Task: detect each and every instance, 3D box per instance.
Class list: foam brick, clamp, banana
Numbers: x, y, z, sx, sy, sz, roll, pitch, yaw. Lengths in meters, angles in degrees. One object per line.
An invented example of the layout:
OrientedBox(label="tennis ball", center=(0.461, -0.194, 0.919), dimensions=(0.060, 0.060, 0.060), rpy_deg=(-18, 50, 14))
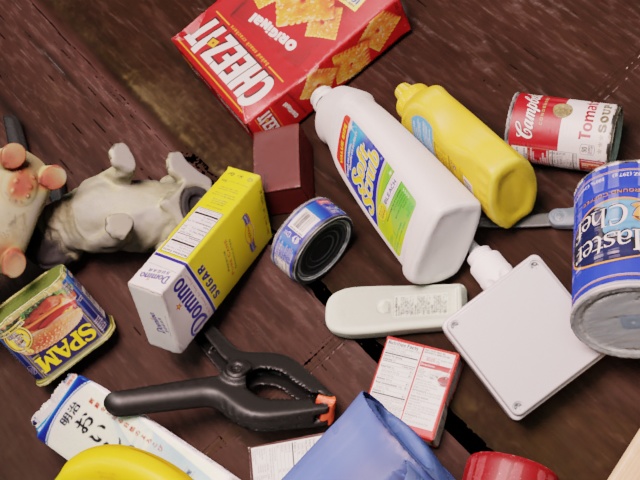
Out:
OrientedBox(label="foam brick", center=(-0.038, -0.074, 1.126), dimensions=(0.053, 0.051, 0.078), rpy_deg=(-9, 64, 15))
OrientedBox(label="clamp", center=(-0.357, -0.060, 1.230), dimensions=(0.120, 0.039, 0.172), rpy_deg=(-45, 61, -3))
OrientedBox(label="clamp", center=(-0.083, 0.130, 1.037), dimensions=(0.210, 0.036, 0.164), rpy_deg=(11, 37, 9))
OrientedBox(label="banana", center=(-0.155, 0.225, 0.950), dimensions=(0.198, 0.037, 0.069), rpy_deg=(12, 88, 23))

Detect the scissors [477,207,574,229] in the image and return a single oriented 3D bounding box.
OrientedBox(label="scissors", center=(0.245, -0.036, 1.037), dimensions=(0.202, 0.016, 0.096), rpy_deg=(12, 69, 22))

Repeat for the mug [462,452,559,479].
OrientedBox(label="mug", center=(0.167, 0.235, 0.904), dimensions=(0.117, 0.093, 0.081), rpy_deg=(20, 66, -2))

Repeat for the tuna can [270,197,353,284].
OrientedBox(label="tuna can", center=(-0.007, 0.001, 1.062), dimensions=(0.034, 0.086, 0.086), rpy_deg=(39, 82, 27))

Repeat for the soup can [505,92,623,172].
OrientedBox(label="soup can", center=(0.238, -0.105, 1.041), dimensions=(0.102, 0.068, 0.068), rpy_deg=(11, 70, 21))

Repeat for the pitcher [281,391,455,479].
OrientedBox(label="pitcher", center=(-0.002, 0.248, 0.845), dimensions=(0.243, 0.149, 0.145), rpy_deg=(-45, 46, 2))

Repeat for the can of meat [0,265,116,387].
OrientedBox(label="can of meat", center=(-0.278, 0.086, 1.102), dimensions=(0.102, 0.084, 0.057), rpy_deg=(-37, 24, -1))

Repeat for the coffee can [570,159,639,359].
OrientedBox(label="coffee can", center=(0.269, 0.016, 0.917), dimensions=(0.103, 0.103, 0.140), rpy_deg=(-2, 50, 17))

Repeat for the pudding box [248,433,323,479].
OrientedBox(label="pudding box", center=(-0.007, 0.228, 0.985), dimensions=(0.113, 0.039, 0.090), rpy_deg=(-12, 63, 10))

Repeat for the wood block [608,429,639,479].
OrientedBox(label="wood block", center=(0.322, 0.153, 0.878), dimensions=(0.091, 0.090, 0.206), rpy_deg=(32, 79, 21))

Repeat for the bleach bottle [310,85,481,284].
OrientedBox(label="bleach bottle", center=(0.060, -0.072, 1.076), dimensions=(0.067, 0.103, 0.251), rpy_deg=(-8, 42, -31))

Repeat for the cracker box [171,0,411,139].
OrientedBox(label="cracker box", center=(-0.034, -0.229, 1.184), dimensions=(0.213, 0.072, 0.164), rpy_deg=(-39, 60, -2))

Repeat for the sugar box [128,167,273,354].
OrientedBox(label="sugar box", center=(-0.113, 0.019, 1.052), dimensions=(0.048, 0.093, 0.176), rpy_deg=(16, 51, 23))

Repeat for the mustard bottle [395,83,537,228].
OrientedBox(label="mustard bottle", center=(0.133, -0.099, 1.053), dimensions=(0.058, 0.096, 0.192), rpy_deg=(-37, 52, -4))

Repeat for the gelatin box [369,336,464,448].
OrientedBox(label="gelatin box", center=(0.087, 0.141, 0.999), dimensions=(0.073, 0.030, 0.089), rpy_deg=(12, 68, 23))
